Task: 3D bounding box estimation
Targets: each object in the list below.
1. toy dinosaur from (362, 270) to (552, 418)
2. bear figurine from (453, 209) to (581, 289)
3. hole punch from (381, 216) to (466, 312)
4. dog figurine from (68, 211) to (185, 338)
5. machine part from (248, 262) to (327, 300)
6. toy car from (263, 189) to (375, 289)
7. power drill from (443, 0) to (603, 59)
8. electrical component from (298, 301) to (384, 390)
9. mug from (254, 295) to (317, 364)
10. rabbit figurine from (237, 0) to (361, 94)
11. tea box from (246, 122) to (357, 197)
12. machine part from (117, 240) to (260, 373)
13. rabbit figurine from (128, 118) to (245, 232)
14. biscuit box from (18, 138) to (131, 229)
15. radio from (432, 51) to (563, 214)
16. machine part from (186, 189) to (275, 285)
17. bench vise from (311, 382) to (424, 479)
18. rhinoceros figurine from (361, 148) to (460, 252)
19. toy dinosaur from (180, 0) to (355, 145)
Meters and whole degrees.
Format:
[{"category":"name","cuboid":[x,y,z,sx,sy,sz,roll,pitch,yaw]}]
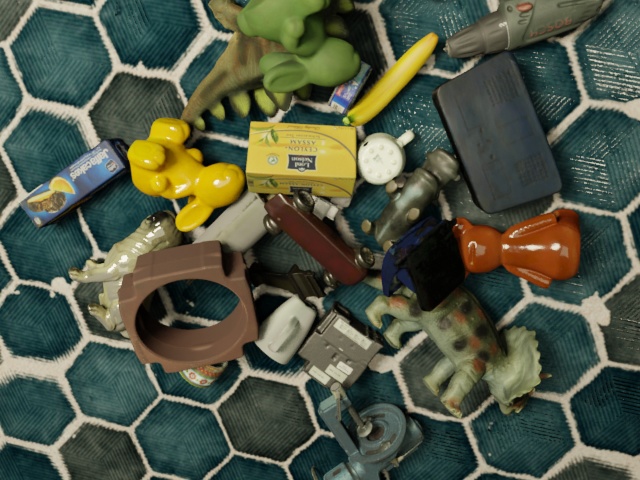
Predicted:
[{"category":"toy dinosaur","cuboid":[0.211,0.140,0.890,0.192,0.131,0.405,-40,85,-5]},{"category":"bear figurine","cuboid":[0.311,0.014,0.866,0.196,0.132,0.120,0,100,24]},{"category":"hole punch","cuboid":[0.150,0.031,0.825,0.142,0.092,0.115,-33,117,-27]},{"category":"dog figurine","cuboid":[-0.298,0.058,0.925,0.191,0.121,0.172,-27,109,2]},{"category":"machine part","cuboid":[-0.060,0.067,0.906,0.139,0.084,0.039,8,61,28]},{"category":"toy car","cuboid":[-0.002,-0.003,0.857,0.202,0.053,0.089,42,127,-16]},{"category":"power drill","cuboid":[0.291,-0.376,0.768,0.232,0.086,0.207,-9,121,1]},{"category":"electrical component","cuboid":[0.029,0.192,0.943,0.115,0.058,0.134,38,102,0]},{"category":"mug","cuboid":[-0.057,0.148,0.923,0.081,0.109,0.107,38,90,5]},{"category":"rabbit figurine","cuboid":[-0.020,-0.270,0.741,0.159,0.121,0.170,-37,122,17]},{"category":"tea box","cuboid":[-0.029,-0.127,0.854,0.170,0.068,0.098,2,65,-4]},{"category":"machine part","cuboid":[-0.207,0.108,0.871,0.201,0.087,0.201,-11,125,-6]},{"category":"rabbit figurine","cuboid":[-0.207,-0.093,0.863,0.173,0.122,0.162,13,124,2]},{"category":"biscuit box","cuboid":[-0.416,-0.098,0.930,0.203,0.063,0.059,-32,97,11]},{"category":"radio","cuboid":[0.274,-0.161,0.844,0.131,0.073,0.229,-23,96,10]},{"category":"machine part","cuboid":[-0.145,-0.013,0.912,0.243,0.079,0.079,-44,94,12]},{"category":"bench vise","cuboid":[0.059,0.345,0.927,0.224,0.129,0.240,-29,115,3]},{"category":"rhinoceros figurine","cuboid":[0.150,-0.059,0.859,0.073,0.112,0.190,46,117,23]},{"category":"toy dinosaur","cuboid":[-0.086,-0.298,0.839,0.471,0.105,0.198,-31,101,21]}]
